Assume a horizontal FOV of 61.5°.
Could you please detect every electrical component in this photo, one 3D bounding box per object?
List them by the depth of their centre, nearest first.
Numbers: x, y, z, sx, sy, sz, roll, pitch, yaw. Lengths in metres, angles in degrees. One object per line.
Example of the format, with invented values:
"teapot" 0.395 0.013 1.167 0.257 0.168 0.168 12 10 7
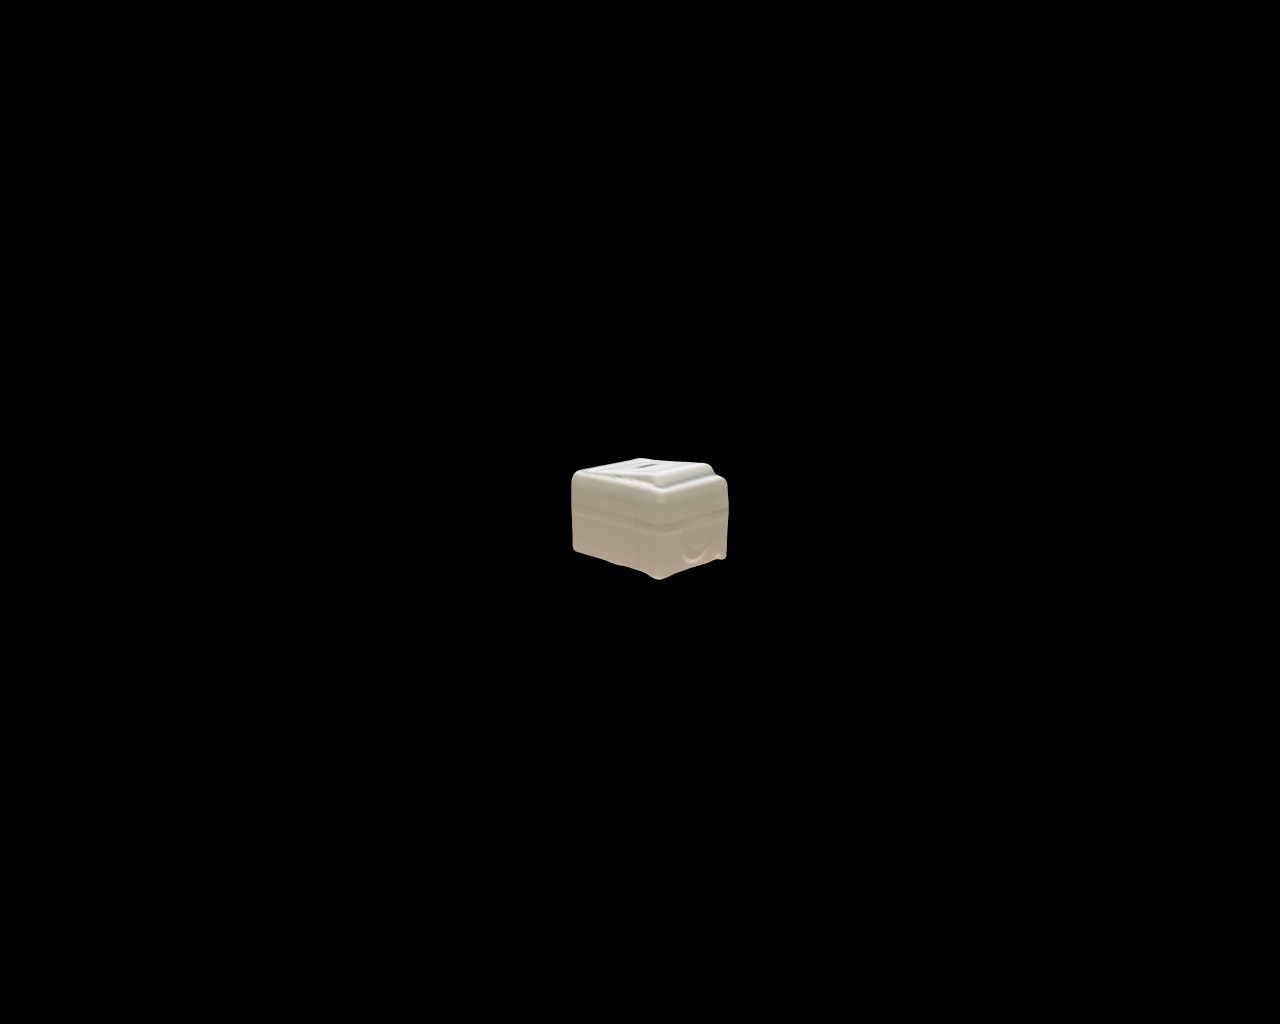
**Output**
"electrical component" 0.001 -0.003 0.650 0.062 0.061 0.096 -14 20 -42
